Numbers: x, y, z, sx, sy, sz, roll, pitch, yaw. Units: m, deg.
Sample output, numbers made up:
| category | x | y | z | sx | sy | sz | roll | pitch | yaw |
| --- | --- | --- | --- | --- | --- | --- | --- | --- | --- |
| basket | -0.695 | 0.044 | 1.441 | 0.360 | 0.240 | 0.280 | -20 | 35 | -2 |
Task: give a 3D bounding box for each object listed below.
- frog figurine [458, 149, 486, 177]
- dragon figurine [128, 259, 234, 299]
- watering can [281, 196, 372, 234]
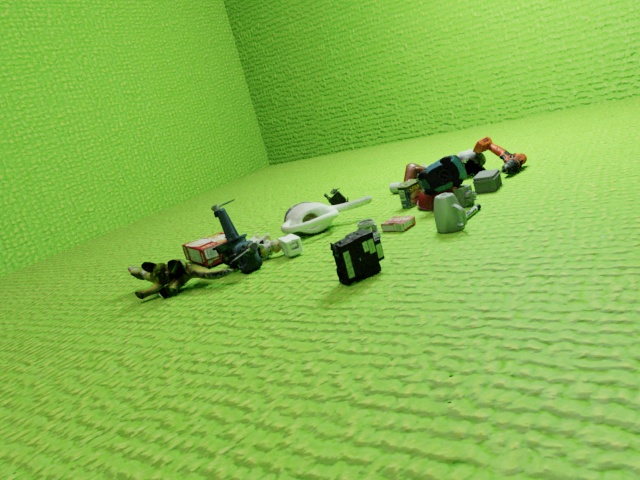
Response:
| category | x | y | z | sx | sy | sz | roll | pitch | yaw |
| --- | --- | --- | --- | --- | --- | --- | --- | --- | --- |
| frog figurine | 0.614 | -0.327 | 2.135 | 0.136 | 0.121 | 0.163 | -30 | 20 | 22 |
| dragon figurine | -0.442 | 0.100 | 1.664 | 0.410 | 0.121 | 0.244 | -3 | 8 | 9 |
| watering can | 0.006 | -0.095 | 1.896 | 0.350 | 0.103 | 0.225 | -22 | 15 | -21 |
